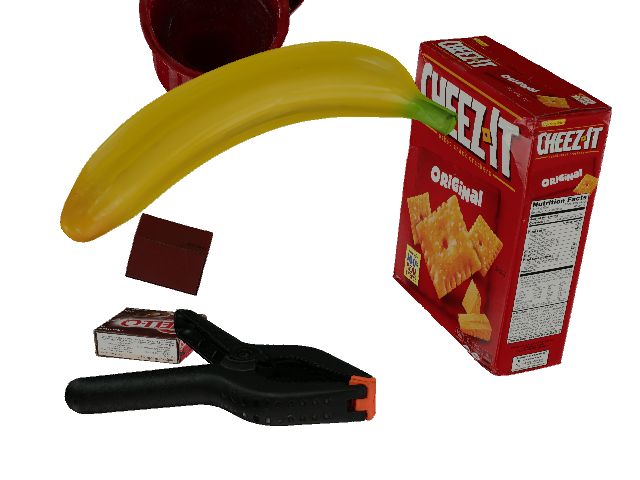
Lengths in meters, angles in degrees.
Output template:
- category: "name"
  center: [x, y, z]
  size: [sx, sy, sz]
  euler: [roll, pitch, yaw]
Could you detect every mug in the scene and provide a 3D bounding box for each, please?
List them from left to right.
- category: "mug"
  center: [-0.060, -0.140, 0.699]
  size: [0.117, 0.093, 0.081]
  euler: [-34, -6, -12]

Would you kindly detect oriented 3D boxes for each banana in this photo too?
- category: "banana"
  center: [-0.035, -0.057, 0.508]
  size: [0.197, 0.037, 0.070]
  euler: [-19, 50, -15]

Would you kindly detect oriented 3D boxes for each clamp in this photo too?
- category: "clamp"
  center: [-0.057, 0.095, 0.784]
  size: [0.210, 0.036, 0.164]
  euler: [5, 19, 15]

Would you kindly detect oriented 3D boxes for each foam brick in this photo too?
- category: "foam brick"
  center: [-0.156, 0.014, 1.099]
  size: [0.078, 0.051, 0.053]
  euler: [16, 27, -6]

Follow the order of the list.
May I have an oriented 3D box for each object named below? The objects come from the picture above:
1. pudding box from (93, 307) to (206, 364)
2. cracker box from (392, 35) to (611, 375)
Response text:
- category: "pudding box"
  center: [-0.206, 0.115, 1.301]
  size: [0.114, 0.039, 0.090]
  euler: [2, 14, 16]
- category: "cracker box"
  center: [0.128, -0.029, 0.819]
  size: [0.072, 0.214, 0.164]
  euler: [-10, 31, -23]
